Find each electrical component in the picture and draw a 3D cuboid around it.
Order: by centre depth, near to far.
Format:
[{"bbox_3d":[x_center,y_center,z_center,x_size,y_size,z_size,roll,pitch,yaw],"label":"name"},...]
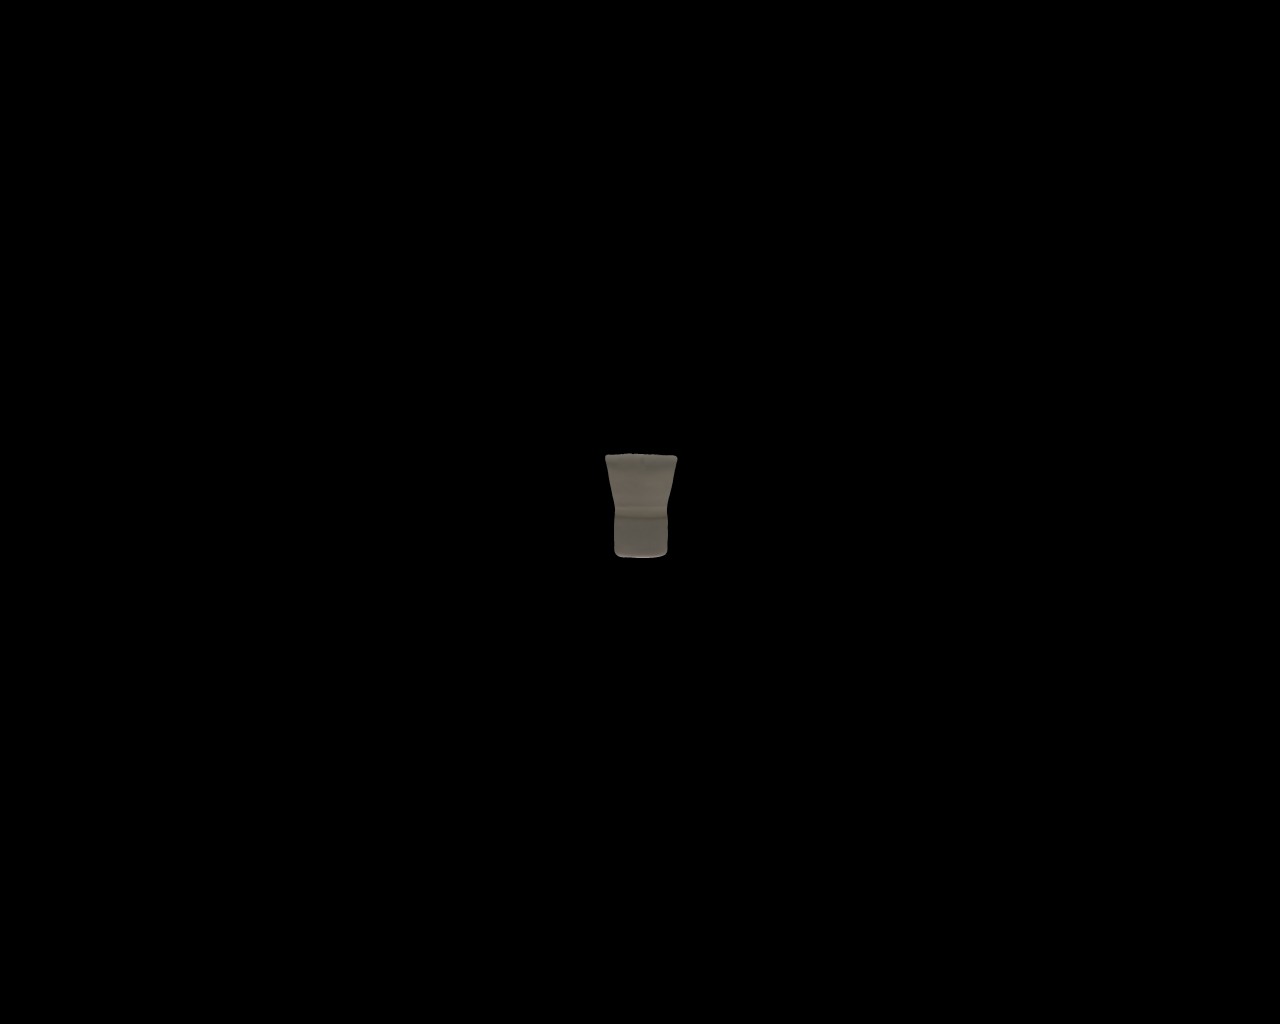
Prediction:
[{"bbox_3d":[0.001,-0.003,0.650,0.044,0.065,0.044,0,4,0],"label":"electrical component"}]
